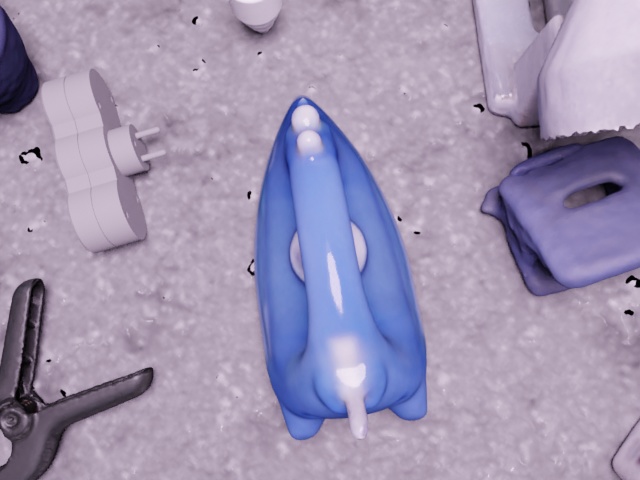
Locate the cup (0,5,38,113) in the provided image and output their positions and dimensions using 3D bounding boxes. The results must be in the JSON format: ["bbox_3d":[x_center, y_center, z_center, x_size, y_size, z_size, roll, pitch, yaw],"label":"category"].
[{"bbox_3d":[-0.268,-0.143,0.430,0.117,0.095,0.092,43,85,7],"label":"cup"}]

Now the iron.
[{"bbox_3d":[0.003,0.001,0.379,0.118,0.141,0.258,-11,82,0],"label":"iron"}]

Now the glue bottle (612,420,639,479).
[{"bbox_3d":[0.242,0.136,0.337,0.037,0.173,0.078,41,85,7],"label":"glue bottle"}]

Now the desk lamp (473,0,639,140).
[{"bbox_3d":[0.173,-0.140,0.358,0.118,0.213,0.203,-7,82,1],"label":"desk lamp"}]

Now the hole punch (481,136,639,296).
[{"bbox_3d":[0.185,-0.020,0.403,0.108,0.091,0.101,-21,82,-1],"label":"hole punch"}]
